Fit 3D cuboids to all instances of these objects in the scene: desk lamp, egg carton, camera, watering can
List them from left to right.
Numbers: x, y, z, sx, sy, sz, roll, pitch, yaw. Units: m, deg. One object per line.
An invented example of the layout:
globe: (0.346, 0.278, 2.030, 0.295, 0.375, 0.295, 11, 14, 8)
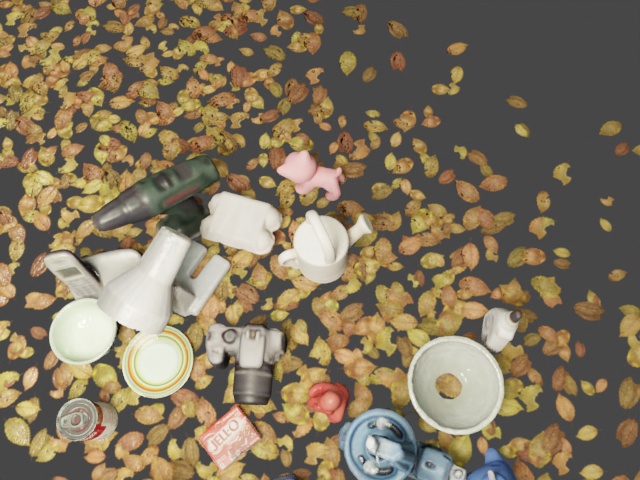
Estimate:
desk lamp: (-0.272, 0.071, 1.011, 0.117, 0.213, 0.203, 29, 74, 11)
egg carton: (-0.153, -0.033, 1.120, 0.150, 0.069, 0.107, 15, 72, 6)
camera: (-0.134, 0.221, 1.017, 0.143, 0.101, 0.137, 2, 71, 2)
watering can: (0.009, 0.002, 1.040, 0.173, 0.194, 0.101, -42, 75, -12)

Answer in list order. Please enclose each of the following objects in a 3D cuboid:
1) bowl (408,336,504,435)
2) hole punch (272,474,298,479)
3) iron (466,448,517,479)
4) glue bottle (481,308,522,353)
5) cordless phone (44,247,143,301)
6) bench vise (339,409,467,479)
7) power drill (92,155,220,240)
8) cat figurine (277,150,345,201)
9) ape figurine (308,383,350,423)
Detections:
bowl: (0.234, 0.258, 1.013, 0.167, 0.075, 0.167, 0, 71, 1)
hole punch: (-0.072, 0.449, 0.944, 0.108, 0.091, 0.101, -18, 72, -5)
iron: (0.311, 0.471, 0.904, 0.119, 0.141, 0.258, -26, 73, -8)
glue bottle: (0.320, 0.148, 0.996, 0.037, 0.173, 0.078, 12, 72, 5)
cordless phone: (-0.397, 0.055, 1.033, 0.147, 0.185, 0.094, -16, 72, -4)
bench vise: (0.134, 0.331, 0.913, 0.207, 0.220, 0.121, 1, 71, 1)
power drill: (-0.282, -0.058, 1.057, 0.230, 0.208, 0.075, -36, 74, -11)
cat figurine: (-0.016, -0.135, 1.127, 0.127, 0.118, 0.067, 9, 72, 4)
ape figurine: (0.017, 0.281, 0.999, 0.076, 0.092, 0.077, -22, 72, -6)
